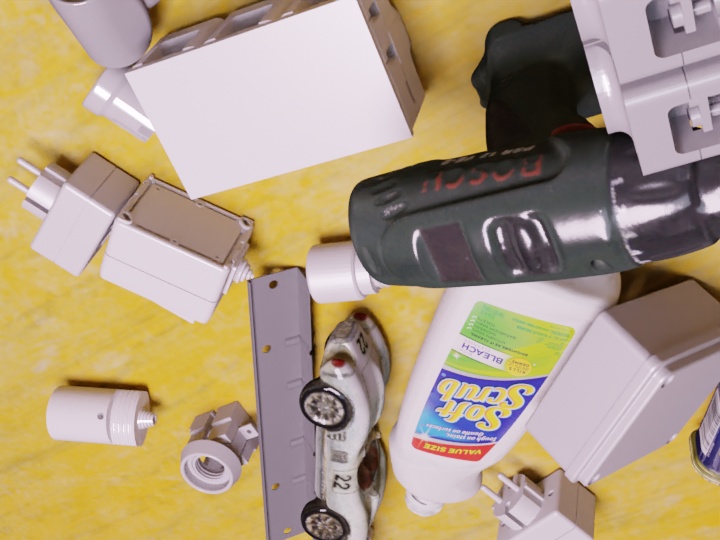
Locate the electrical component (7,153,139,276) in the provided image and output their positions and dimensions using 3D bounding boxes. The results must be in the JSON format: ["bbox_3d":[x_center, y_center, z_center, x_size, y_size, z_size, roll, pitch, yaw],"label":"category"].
[{"bbox_3d":[-0.204,-0.048,0.734,0.077,0.047,0.065,33,125,-9],"label":"electrical component"}]

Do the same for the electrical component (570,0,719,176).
[{"bbox_3d":[0.112,-0.144,0.449,0.060,0.186,0.105,-15,142,15],"label":"electrical component"}]

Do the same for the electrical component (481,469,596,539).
[{"bbox_3d":[0.125,0.178,0.801,0.077,0.047,0.066,39,124,-12],"label":"electrical component"}]

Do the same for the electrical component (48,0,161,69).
[{"bbox_3d":[-0.139,-0.166,0.631,0.079,0.077,0.043,-38,75,-6],"label":"electrical component"}]

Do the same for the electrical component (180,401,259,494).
[{"bbox_3d":[-0.110,0.138,0.830,0.066,0.055,0.048,-23,115,26],"label":"electrical component"}]

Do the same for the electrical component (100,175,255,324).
[{"bbox_3d":[-0.119,-0.009,0.730,0.096,0.061,0.061,25,125,-3],"label":"electrical component"}]

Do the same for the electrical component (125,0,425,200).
[{"bbox_3d":[-0.047,-0.111,0.643,0.150,0.061,0.089,-13,119,22],"label":"electrical component"}]

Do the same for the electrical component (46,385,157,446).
[{"bbox_3d":[-0.199,0.115,0.844,0.081,0.043,0.043,2,123,13],"label":"electrical component"}]

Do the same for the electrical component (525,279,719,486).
[{"bbox_3d":[0.174,0.069,0.675,0.056,0.109,0.108,48,131,28],"label":"electrical component"}]

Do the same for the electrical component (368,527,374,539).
[{"bbox_3d":[-0.015,0.238,0.867,0.042,0.063,0.081,12,125,5],"label":"electrical component"}]

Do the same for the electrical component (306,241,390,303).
[{"bbox_3d":[0.000,0.000,0.719,0.078,0.040,0.040,-5,121,18],"label":"electrical component"}]

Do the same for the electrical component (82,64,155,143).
[{"bbox_3d":[-0.147,-0.108,0.685,0.046,0.040,0.040,35,125,-16],"label":"electrical component"}]
